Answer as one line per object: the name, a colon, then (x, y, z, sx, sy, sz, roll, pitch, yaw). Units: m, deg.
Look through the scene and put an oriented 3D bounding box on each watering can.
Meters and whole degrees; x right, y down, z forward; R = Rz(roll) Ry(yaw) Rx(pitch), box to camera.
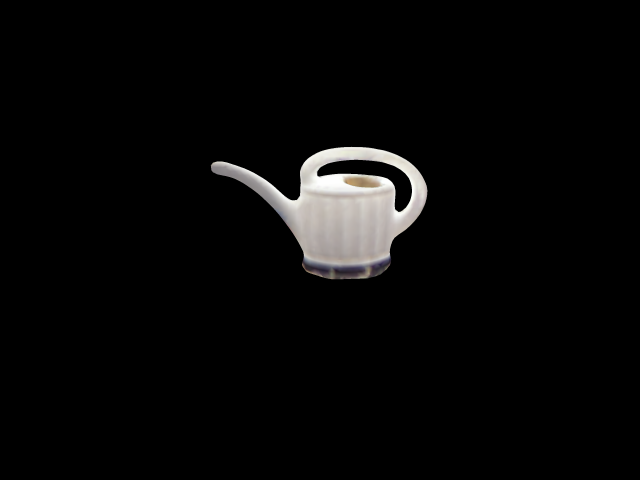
watering can: (0.003, -0.043, 0.850, 0.348, 0.221, 0.106, -1, 20, -3)
